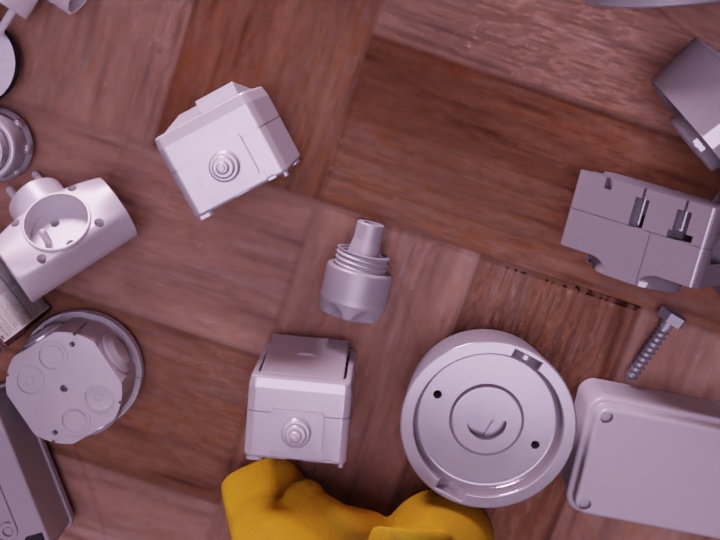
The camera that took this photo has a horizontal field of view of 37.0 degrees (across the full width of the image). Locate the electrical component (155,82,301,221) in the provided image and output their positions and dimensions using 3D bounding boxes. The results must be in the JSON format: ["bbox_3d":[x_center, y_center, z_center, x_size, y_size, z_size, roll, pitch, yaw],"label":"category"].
[{"bbox_3d":[-0.079,-0.074,0.640,0.062,0.096,0.061,-27,99,7],"label":"electrical component"}]

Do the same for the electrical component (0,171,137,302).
[{"bbox_3d":[-0.194,-0.031,0.675,0.077,0.044,0.079,-35,65,-16],"label":"electrical component"}]

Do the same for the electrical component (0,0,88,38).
[{"bbox_3d":[-0.206,-0.178,0.646,0.077,0.044,0.079,32,91,-5],"label":"electrical component"}]

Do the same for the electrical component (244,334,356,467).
[{"bbox_3d":[-0.036,0.080,0.671,0.062,0.096,0.061,5,101,1],"label":"electrical component"}]

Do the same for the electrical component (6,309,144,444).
[{"bbox_3d":[-0.184,0.069,0.696,0.080,0.051,0.080,0,102,2],"label":"electrical component"}]

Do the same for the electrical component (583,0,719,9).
[{"bbox_3d":[0.180,-0.186,0.607,0.108,0.108,0.060,-2,96,2],"label":"electrical component"}]

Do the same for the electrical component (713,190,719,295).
[{"bbox_3d":[0.272,-0.014,0.660,0.108,0.060,0.108,0,101,2],"label":"electrical component"}]

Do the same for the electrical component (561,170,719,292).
[{"bbox_3d":[0.174,-0.022,0.648,0.089,0.050,0.055,22,105,34],"label":"electrical component"}]

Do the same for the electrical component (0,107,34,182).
[{"bbox_3d":[-0.233,-0.075,0.662,0.048,0.062,0.048,0,102,2],"label":"electrical component"}]

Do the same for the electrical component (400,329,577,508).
[{"bbox_3d":[0.079,0.090,0.688,0.108,0.060,0.108,0,102,2],"label":"electrical component"}]

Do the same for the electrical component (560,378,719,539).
[{"bbox_3d":[0.192,0.121,0.693,0.113,0.057,0.078,11,102,-1],"label":"electrical component"}]

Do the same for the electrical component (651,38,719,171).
[{"bbox_3d":[0.220,-0.092,0.629,0.064,0.099,0.099,-40,98,15],"label":"electrical component"}]

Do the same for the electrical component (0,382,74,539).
[{"bbox_3d":[-0.262,0.142,0.711,0.109,0.056,0.108,-17,101,5],"label":"electrical component"}]

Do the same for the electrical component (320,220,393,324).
[{"bbox_3d":[0.000,0.000,0.681,0.043,0.043,0.062,13,100,-1],"label":"electrical component"}]
